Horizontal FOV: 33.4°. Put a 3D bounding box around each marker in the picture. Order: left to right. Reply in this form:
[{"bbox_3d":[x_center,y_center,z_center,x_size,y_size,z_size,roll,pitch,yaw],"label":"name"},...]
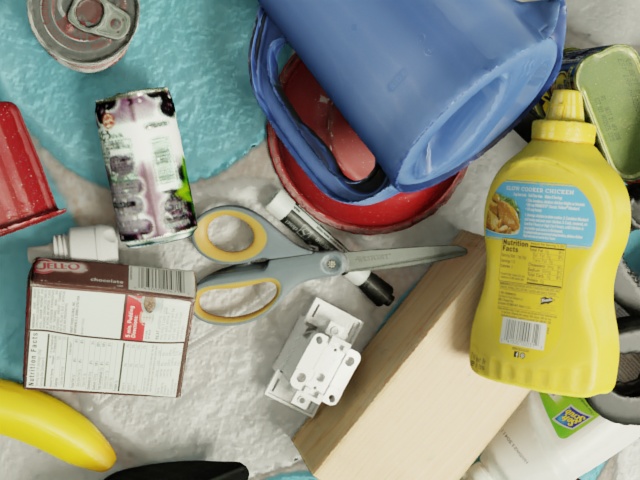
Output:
[{"bbox_3d":[0.009,0.008,0.790,0.121,0.020,0.020,41,87,-12],"label":"marker"}]

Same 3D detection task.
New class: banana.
[{"bbox_3d":[-0.240,0.125,0.746,0.197,0.037,0.070,5,114,-10],"label":"banana"}]

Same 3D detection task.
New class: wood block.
[{"bbox_3d":[0.084,0.103,0.780,0.090,0.090,0.206,40,88,-13],"label":"wood block"}]

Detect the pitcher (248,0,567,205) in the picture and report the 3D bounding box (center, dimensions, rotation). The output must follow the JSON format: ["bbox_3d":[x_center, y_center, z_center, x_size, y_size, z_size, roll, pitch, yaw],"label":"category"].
[{"bbox_3d":[0.023,-0.151,0.687,0.149,0.145,0.243,-30,71,-25],"label":"pitcher"}]

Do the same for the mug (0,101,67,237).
[{"bbox_3d":[-0.235,-0.038,0.708,0.117,0.093,0.081,-17,95,27],"label":"mug"}]

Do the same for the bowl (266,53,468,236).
[{"bbox_3d":[0.045,-0.081,0.770,0.162,0.055,0.162,-1,96,-11],"label":"bowl"}]

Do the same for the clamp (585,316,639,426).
[{"bbox_3d":[0.249,0.093,0.739,0.171,0.039,0.120,29,98,-12],"label":"clamp"}]

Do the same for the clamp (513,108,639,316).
[{"bbox_3d":[0.211,-0.029,0.735,0.164,0.036,0.210,-5,108,10],"label":"clamp"}]

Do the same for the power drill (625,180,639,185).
[{"bbox_3d":[0.335,-0.052,0.833,0.187,0.057,0.184,15,89,-15],"label":"power drill"}]

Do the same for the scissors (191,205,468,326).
[{"bbox_3d":[-0.005,0.001,0.765,0.202,0.016,0.096,-21,96,6],"label":"scissors"}]

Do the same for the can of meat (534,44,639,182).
[{"bbox_3d":[0.206,-0.093,0.787,0.057,0.084,0.102,-26,101,-8],"label":"can of meat"}]

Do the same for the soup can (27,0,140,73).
[{"bbox_3d":[-0.154,-0.146,0.698,0.068,0.102,0.068,-1,96,-12],"label":"soup can"}]

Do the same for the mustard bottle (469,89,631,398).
[{"bbox_3d":[0.151,-0.001,0.690,0.058,0.096,0.191,1,95,-45],"label":"mustard bottle"}]

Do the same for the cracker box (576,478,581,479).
[{"bbox_3d":[0.158,0.306,0.826,0.164,0.072,0.213,-22,101,-7],"label":"cracker box"}]

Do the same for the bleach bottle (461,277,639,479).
[{"bbox_3d":[0.211,0.110,0.812,0.251,0.103,0.068,-37,130,1],"label":"bleach bottle"}]

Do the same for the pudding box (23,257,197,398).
[{"bbox_3d":[-0.147,0.063,0.740,0.113,0.039,0.090,7,120,-11],"label":"pudding box"}]
